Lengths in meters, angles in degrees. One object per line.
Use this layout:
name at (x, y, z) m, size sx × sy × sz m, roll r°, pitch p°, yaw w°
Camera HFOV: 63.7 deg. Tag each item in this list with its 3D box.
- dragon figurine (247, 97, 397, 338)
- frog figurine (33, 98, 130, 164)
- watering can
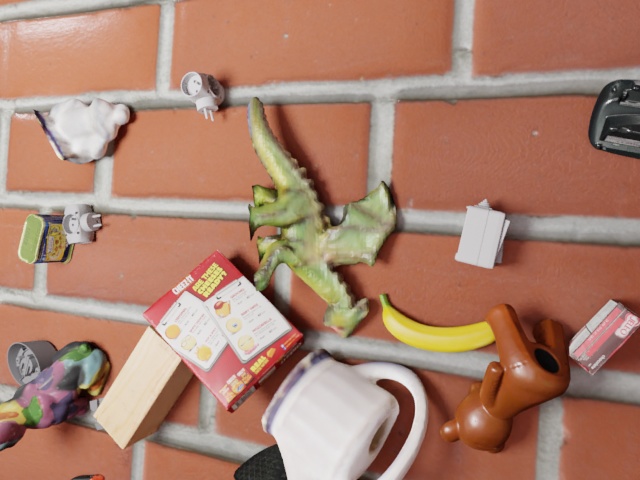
dragon figurine at (0.003, -0.042, 0.840) m, size 0.243 × 0.122 × 0.411 m, roll -3°, pitch 88°, yaw 4°
frog figurine at (-0.458, -0.228, 1.026) m, size 0.161 × 0.120 × 0.139 m, roll -29°, pitch 66°, yaw -18°
watering can at (0.003, 0.300, 0.739) m, size 0.226 × 0.101 × 0.353 m, roll 26°, pitch 58°, yaw 34°
